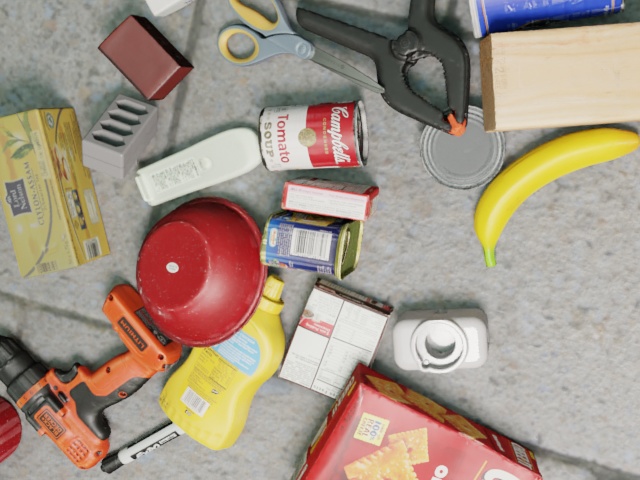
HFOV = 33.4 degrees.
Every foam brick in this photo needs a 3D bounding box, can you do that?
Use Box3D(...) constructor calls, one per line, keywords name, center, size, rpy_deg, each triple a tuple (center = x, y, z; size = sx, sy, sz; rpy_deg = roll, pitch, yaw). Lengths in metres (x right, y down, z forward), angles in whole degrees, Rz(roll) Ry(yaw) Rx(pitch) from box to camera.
Box3D(name="foam brick", center=(-0.181, -0.191, 1.117), size=(0.051, 0.053, 0.078), rpy_deg=(-44, 89, 13))

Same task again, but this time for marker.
Box3D(name="marker", center=(-0.196, 0.230, 1.196), size=(0.121, 0.020, 0.020), rpy_deg=(-30, 91, 14))

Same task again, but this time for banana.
Box3D(name="banana", center=(0.222, -0.059, 1.067), size=(0.198, 0.037, 0.069), rpy_deg=(-41, 110, 15))

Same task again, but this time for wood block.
Box3D(name="wood block", center=(0.259, -0.153, 0.998), size=(0.206, 0.091, 0.090), rpy_deg=(-4, 94, 2))

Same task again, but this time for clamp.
Box3D(name="clamp", center=(0.077, -0.190, 1.059), size=(0.165, 0.036, 0.210), rpy_deg=(-26, 79, 16))

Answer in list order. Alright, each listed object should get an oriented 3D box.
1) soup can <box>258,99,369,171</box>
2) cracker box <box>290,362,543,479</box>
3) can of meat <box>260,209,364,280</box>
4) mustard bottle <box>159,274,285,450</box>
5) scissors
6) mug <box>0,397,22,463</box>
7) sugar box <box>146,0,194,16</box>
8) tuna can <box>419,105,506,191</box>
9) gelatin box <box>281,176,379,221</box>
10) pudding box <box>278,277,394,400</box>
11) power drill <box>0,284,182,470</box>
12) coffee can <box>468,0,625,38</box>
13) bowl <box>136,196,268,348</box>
Box3D(name="soup can", center=(-0.006, -0.106, 1.087), size=(0.102, 0.068, 0.068), rpy_deg=(-2, 97, 12))
Box3D(name="cracker box", center=(0.093, 0.250, 1.097), size=(0.213, 0.072, 0.164), rpy_deg=(28, 103, -5))
Box3D(name="can of meat", center=(-0.007, 0.001, 1.085), size=(0.084, 0.102, 0.057), rpy_deg=(9, 99, 12))
Box3D(name="mustard bottle", center=(-0.091, 0.121, 1.138), size=(0.096, 0.058, 0.192), rpy_deg=(36, 103, 25))
Box3D(name="scissors", center=(-0.031, -0.183, 1.086), size=(0.202, 0.016, 0.096), rpy_deg=(46, 115, 14))
Box3D(name="mug", center=(-0.400, 0.219, 1.203), size=(0.117, 0.081, 0.093), rpy_deg=(13, 100, 9))
Box3D(name="sugar box", center=(-0.169, -0.329, 1.099), size=(0.093, 0.048, 0.176), rpy_deg=(-26, 96, 14))
Box3D(name="tuna can", center=(0.144, -0.094, 1.076), size=(0.086, 0.033, 0.086), rpy_deg=(2, 98, 11))
Box3D(name="gelatin box", center=(0.011, -0.042, 1.089), size=(0.089, 0.073, 0.030), rpy_deg=(8, 100, 9))
Box3D(name="pudding box", center=(0.017, 0.109, 1.128), size=(0.090, 0.039, 0.113), rpy_deg=(22, 104, 5))
Box3D(name="power drill", center=(-0.260, 0.135, 1.178), size=(0.188, 0.057, 0.184), rpy_deg=(-43, 90, 16))
Box3D(name="coffee can", center=(0.208, -0.253, 1.005), size=(0.140, 0.102, 0.103), rpy_deg=(-8, 96, 12))
Box3D(name="bowl", center=(-0.136, 0.030, 1.108), size=(0.162, 0.055, 0.162), rpy_deg=(-5, 80, 28))
